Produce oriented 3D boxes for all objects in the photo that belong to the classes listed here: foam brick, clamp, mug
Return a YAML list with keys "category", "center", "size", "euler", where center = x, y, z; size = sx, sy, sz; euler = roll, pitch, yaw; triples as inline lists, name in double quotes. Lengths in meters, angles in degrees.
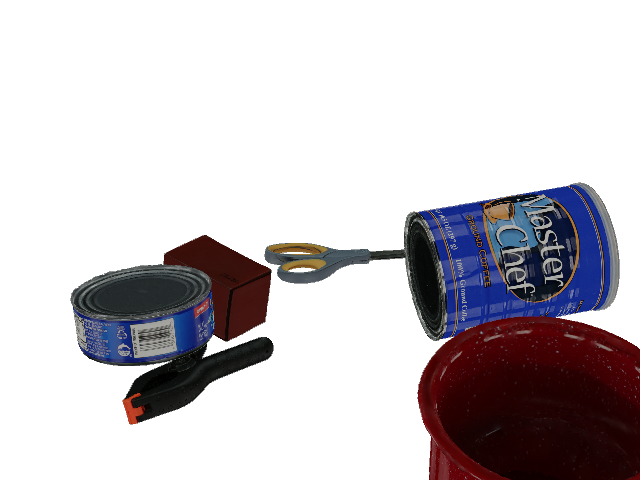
- category: "foam brick"
  center: [-0.088, 0.039, 0.891]
  size: [0.078, 0.051, 0.052]
  euler: [27, 33, 30]
- category: "clamp"
  center: [-0.131, 0.140, 1.123]
  size: [0.120, 0.039, 0.171]
  euler: [-10, 19, 36]
- category: "mug"
  center: [0.094, 0.089, 0.397]
  size: [0.117, 0.081, 0.093]
  euler: [5, 36, 9]

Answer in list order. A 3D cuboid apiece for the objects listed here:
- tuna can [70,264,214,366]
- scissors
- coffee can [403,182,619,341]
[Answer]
- category: "tuna can"
  center: [-0.108, 0.045, 0.657]
  size: [0.086, 0.034, 0.086]
  euler: [-3, 19, 1]
- category: "scissors"
  center: [0.037, 0.025, 1.178]
  size: [0.202, 0.016, 0.096]
  euler: [3, 24, 4]
- category: "coffee can"
  center: [0.147, 0.016, 0.837]
  size: [0.140, 0.103, 0.103]
  euler: [-10, 1, -8]
